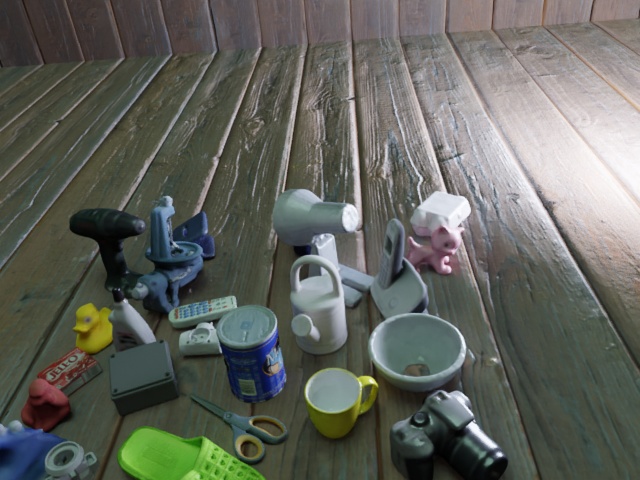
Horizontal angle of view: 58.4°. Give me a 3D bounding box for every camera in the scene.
[{"bbox_3d":[0.194,0.301,0.843,0.143,0.101,0.136,-24,38,-25],"label":"camera"}]

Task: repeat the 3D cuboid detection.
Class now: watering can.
[{"bbox_3d":[-0.004,0.116,1.059,0.101,0.194,0.172,-7,34,-1],"label":"watering can"}]

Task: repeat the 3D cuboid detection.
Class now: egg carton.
[{"bbox_3d":[0.292,-0.059,1.381,0.107,0.069,0.151,19,42,32],"label":"egg carton"}]

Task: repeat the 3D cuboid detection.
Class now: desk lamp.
[{"bbox_3d":[0.011,0.004,1.202,0.202,0.214,0.118,19,41,31],"label":"desk lamp"}]

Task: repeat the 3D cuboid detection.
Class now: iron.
[{"bbox_3d":[-0.507,0.345,0.844,0.118,0.142,0.259,23,43,35],"label":"iron"}]

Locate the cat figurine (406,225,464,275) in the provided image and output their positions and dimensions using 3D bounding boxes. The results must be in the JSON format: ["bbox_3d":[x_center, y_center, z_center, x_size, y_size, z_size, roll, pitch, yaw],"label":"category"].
[{"bbox_3d":[0.249,0.012,1.242,0.127,0.118,0.067,-2,34,5],"label":"cat figurine"}]

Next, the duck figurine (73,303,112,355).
[{"bbox_3d":[-0.456,0.165,1.149,0.077,0.086,0.104,5,36,15],"label":"duck figurine"}]

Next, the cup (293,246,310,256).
[{"bbox_3d":[-0.051,-0.014,1.343,0.117,0.095,0.092,16,40,29],"label":"cup"}]

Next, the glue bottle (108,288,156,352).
[{"bbox_3d":[-0.359,0.157,1.069,0.078,0.173,0.037,0,35,9],"label":"glue bottle"}]

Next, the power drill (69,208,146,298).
[{"bbox_3d":[-0.443,0.019,1.251,0.228,0.209,0.076,15,40,28],"label":"power drill"}]

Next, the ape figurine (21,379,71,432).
[{"bbox_3d":[-0.473,0.277,0.982,0.078,0.092,0.076,-7,34,-2],"label":"ape figurine"}]

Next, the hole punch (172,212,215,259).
[{"bbox_3d":[-0.309,-0.005,1.372,0.101,0.091,0.108,-12,35,-8],"label":"hole punch"}]

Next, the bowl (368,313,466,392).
[{"bbox_3d":[0.168,0.209,1.004,0.167,0.075,0.167,-4,34,3],"label":"bowl"}]

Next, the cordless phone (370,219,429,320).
[{"bbox_3d":[0.155,0.063,1.120,0.094,0.185,0.147,-14,35,-12],"label":"cordless phone"}]

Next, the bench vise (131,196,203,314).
[{"bbox_3d":[-0.320,0.033,1.203,0.121,0.220,0.207,-3,34,5],"label":"bench vise"}]
